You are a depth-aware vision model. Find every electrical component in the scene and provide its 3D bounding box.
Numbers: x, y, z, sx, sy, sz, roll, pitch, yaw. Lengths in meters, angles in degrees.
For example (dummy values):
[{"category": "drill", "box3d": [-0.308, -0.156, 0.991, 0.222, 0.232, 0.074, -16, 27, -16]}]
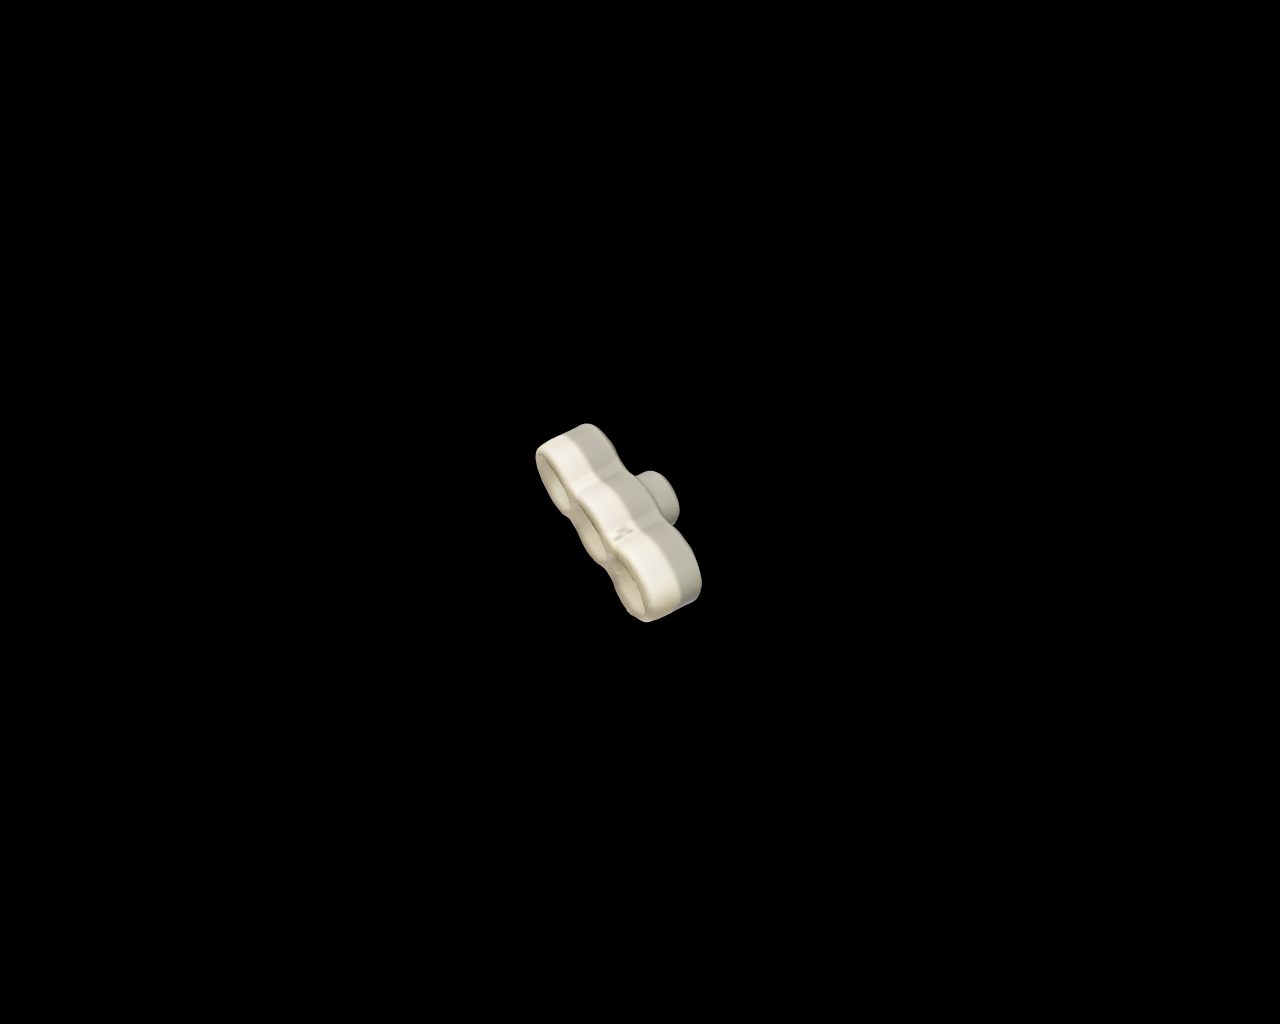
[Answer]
[{"category": "electrical component", "box3d": [0.001, -0.003, 0.650, 0.074, 0.138, 0.052, -27, -32, -18]}]
